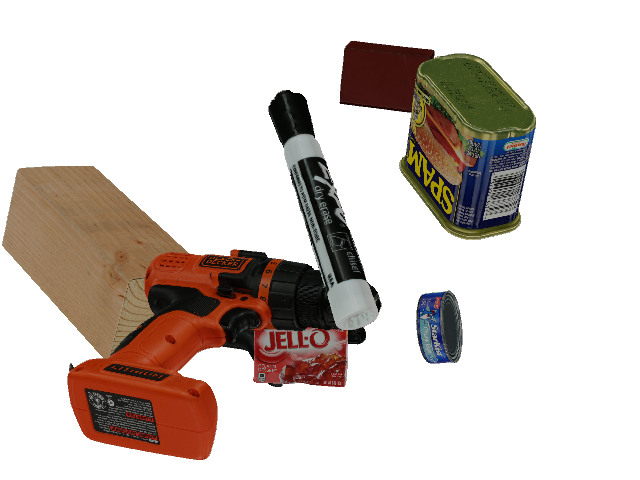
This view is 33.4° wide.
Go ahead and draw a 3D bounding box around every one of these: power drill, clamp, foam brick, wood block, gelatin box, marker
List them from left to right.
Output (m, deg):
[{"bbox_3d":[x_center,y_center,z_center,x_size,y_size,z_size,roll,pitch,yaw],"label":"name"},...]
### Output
[{"bbox_3d":[-0.206,0.016,1.005,0.090,0.091,0.206,-6,34,-44],"label":"wood block"},{"bbox_3d":[-0.069,0.071,0.734,0.185,0.057,0.187,4,28,23],"label":"power drill"},{"bbox_3d":[-0.075,0.111,1.243,0.210,0.036,0.164,13,22,29],"label":"clamp"},{"bbox_3d":[-0.019,0.099,1.011,0.089,0.073,0.030,3,13,5],"label":"gelatin box"},{"bbox_3d":[-0.001,-0.017,0.476,0.020,0.121,0.020,-14,-28,-8],"label":"marker"},{"bbox_3d":[0.059,-0.145,0.946,0.078,0.051,0.053,8,18,8],"label":"foam brick"}]

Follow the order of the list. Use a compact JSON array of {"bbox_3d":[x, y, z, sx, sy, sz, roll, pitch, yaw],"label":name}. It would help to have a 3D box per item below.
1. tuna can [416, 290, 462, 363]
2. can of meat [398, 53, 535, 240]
[{"bbox_3d":[0.142,0.103,1.269,0.034,0.086,0.086,-6,-2,22],"label":"tuna can"},{"bbox_3d":[0.098,-0.065,0.716,0.057,0.084,0.102,-12,42,-19],"label":"can of meat"}]
